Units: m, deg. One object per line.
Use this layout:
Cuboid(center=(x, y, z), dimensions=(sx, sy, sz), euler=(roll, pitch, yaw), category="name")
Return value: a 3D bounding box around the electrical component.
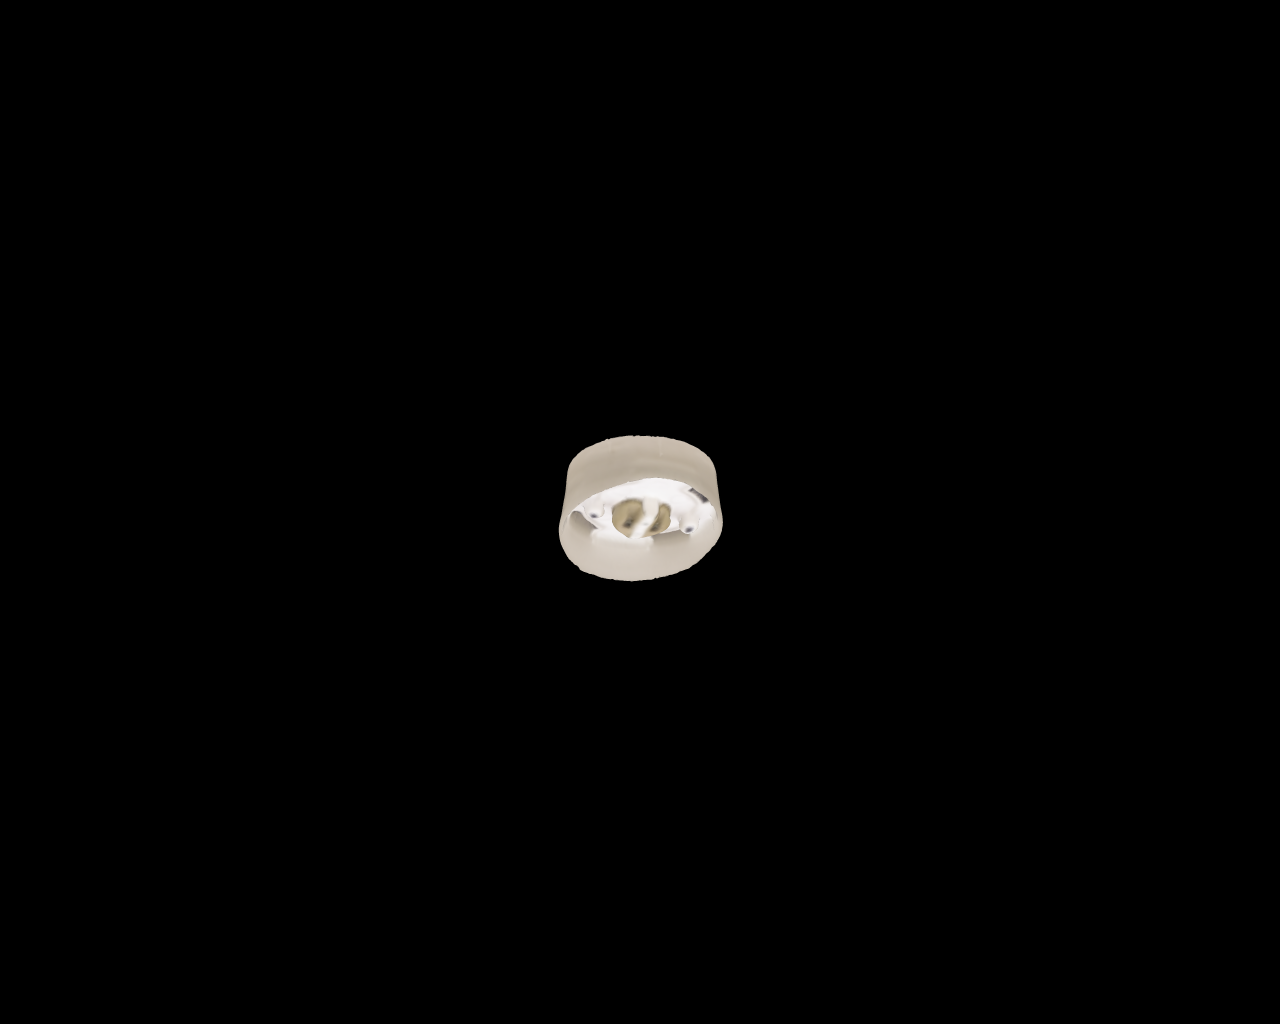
Cuboid(center=(0.001, -0.003, 0.650), dimensions=(0.099, 0.064, 0.099), euler=(0, -26, 0), category="electrical component")
